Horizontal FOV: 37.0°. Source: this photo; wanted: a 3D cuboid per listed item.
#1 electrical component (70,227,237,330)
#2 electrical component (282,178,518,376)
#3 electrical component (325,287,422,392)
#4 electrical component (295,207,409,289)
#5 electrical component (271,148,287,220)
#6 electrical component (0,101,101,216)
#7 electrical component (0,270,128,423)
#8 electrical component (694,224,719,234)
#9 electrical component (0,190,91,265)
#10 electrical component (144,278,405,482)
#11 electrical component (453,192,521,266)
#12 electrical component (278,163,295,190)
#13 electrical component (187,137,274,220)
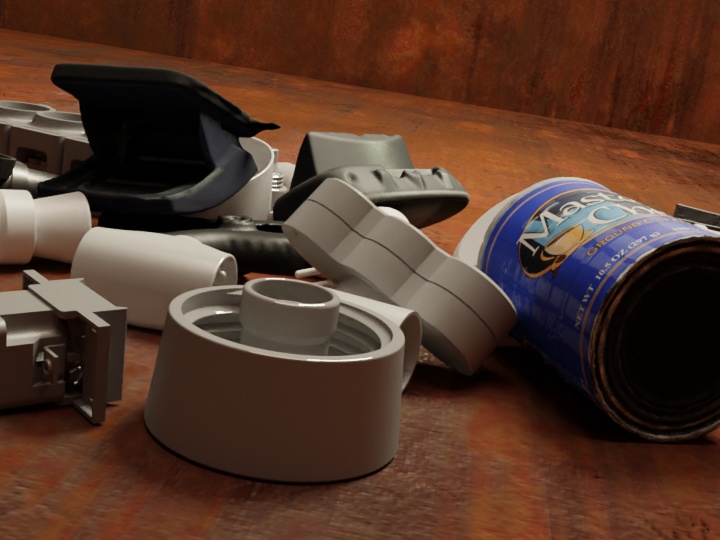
[{"bbox_3d":[-0.105,0.002,0.588,0.077,0.043,0.079,12,13,11],"label":"electrical component"},{"bbox_3d":[0.008,0.014,0.573,0.138,0.073,0.052,35,-15,28],"label":"electrical component"},{"bbox_3d":[-0.015,0.031,0.525,0.081,0.043,0.043,14,14,22],"label":"electrical component"},{"bbox_3d":[0.000,0.000,0.656,0.079,0.043,0.077,-11,29,-3],"label":"electrical component"},{"bbox_3d":[-0.074,-0.066,0.853,0.035,0.061,0.035,9,14,-2],"label":"electrical component"},{"bbox_3d":[-0.231,-0.091,0.853,0.150,0.061,0.089,14,14,20],"label":"electrical component"},{"bbox_3d":[-0.137,0.032,0.449,0.064,0.042,0.081,-6,19,-38],"label":"electrical component"},{"bbox_3d":[0.213,0.021,0.645,0.057,0.078,0.113,13,14,7],"label":"electrical component"},{"bbox_3d":[-0.194,-0.025,0.641,0.055,0.045,0.045,0,16,-32],"label":"electrical component"},{"bbox_3d":[-0.032,0.037,0.449,0.108,0.060,0.108,9,14,-2],"label":"electrical component"},{"bbox_3d":[0.101,-0.008,0.668,0.051,0.080,0.080,47,-2,-23],"label":"electrical component"},{"bbox_3d":[-0.050,-0.065,0.903,0.062,0.043,0.043,19,17,33],"label":"electrical component"},{"bbox_3d":[-0.111,-0.060,0.785,0.099,0.064,0.099,-1,17,0],"label":"electrical component"}]
